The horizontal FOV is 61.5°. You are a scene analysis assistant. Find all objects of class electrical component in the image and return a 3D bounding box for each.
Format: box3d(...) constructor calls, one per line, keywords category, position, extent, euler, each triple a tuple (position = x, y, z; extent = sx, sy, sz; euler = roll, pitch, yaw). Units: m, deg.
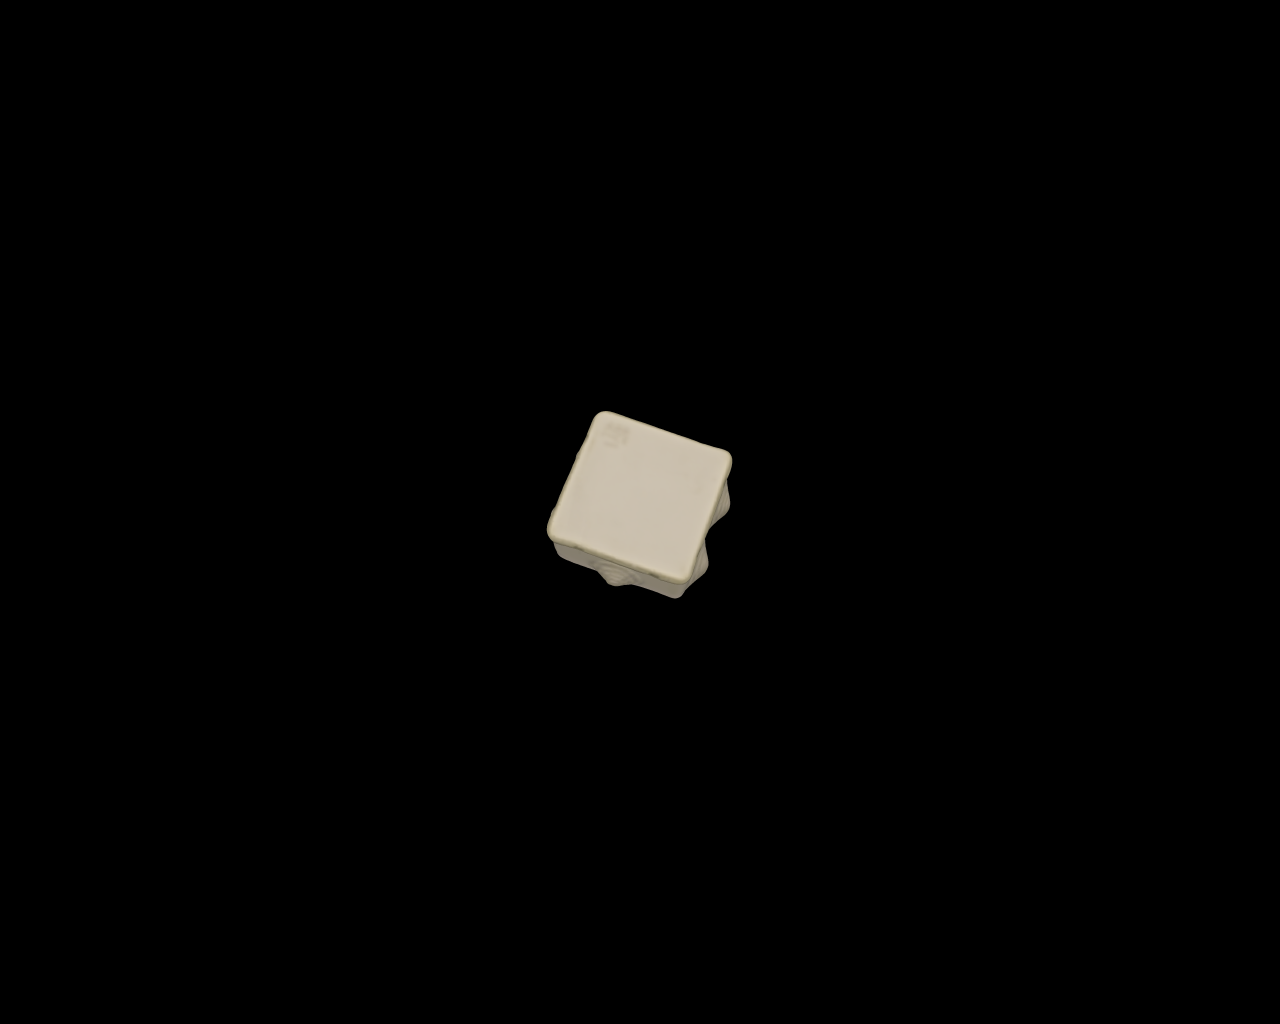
box3d(category="electrical component", position=(0.001, -0.003, 0.650), extent=(0.100, 0.100, 0.048), euler=(19, -19, 7))
